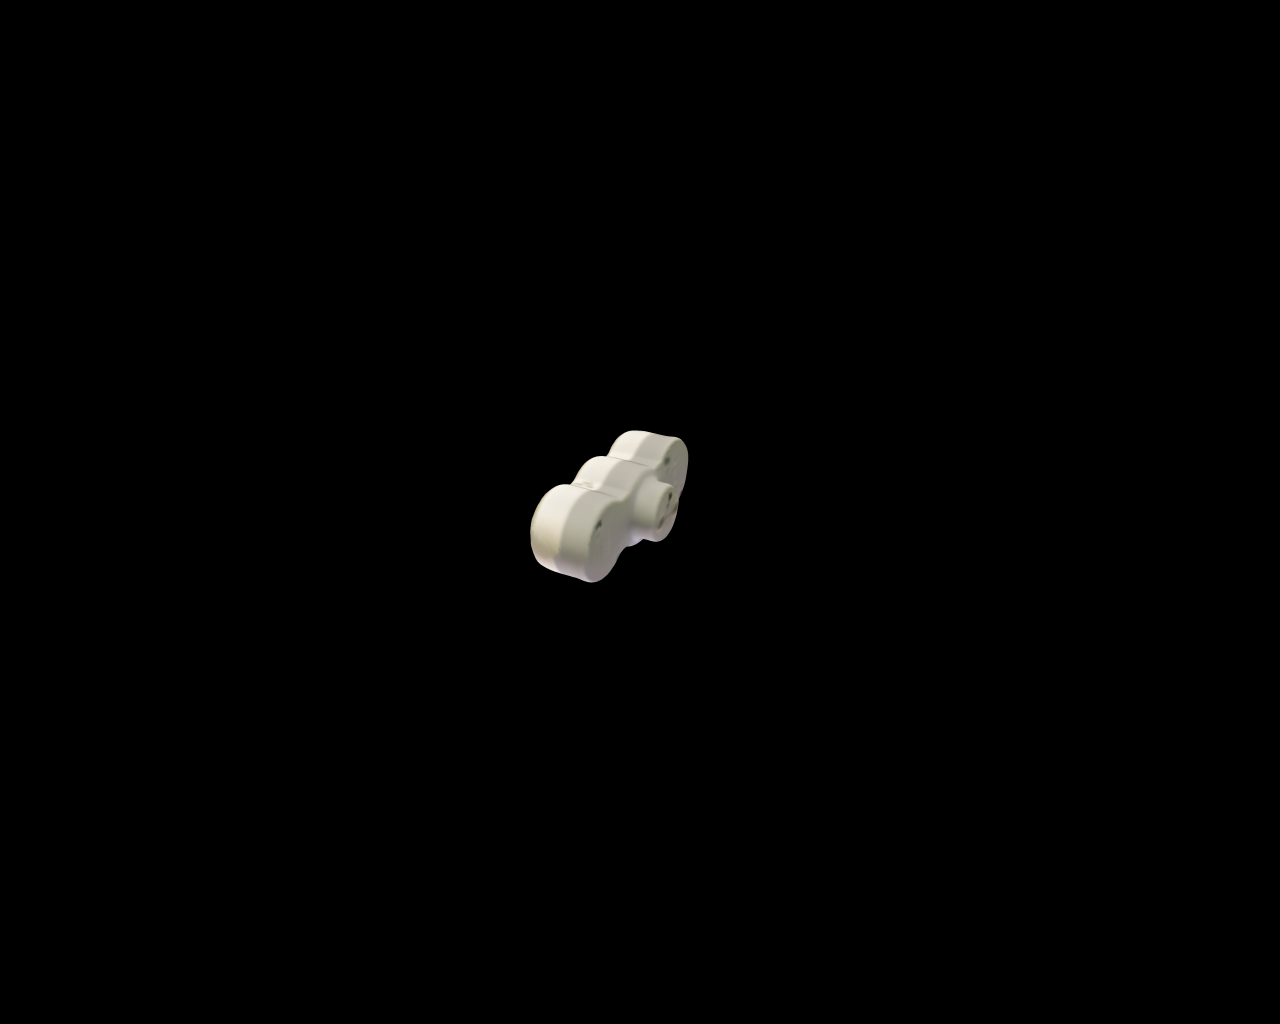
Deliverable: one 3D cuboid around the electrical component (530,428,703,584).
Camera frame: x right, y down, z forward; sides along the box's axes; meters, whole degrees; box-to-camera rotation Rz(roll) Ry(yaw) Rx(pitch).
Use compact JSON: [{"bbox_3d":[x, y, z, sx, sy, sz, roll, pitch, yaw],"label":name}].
[{"bbox_3d":[0.001,-0.003,0.650,0.074,0.052,0.138,14,32,24],"label":"electrical component"}]
